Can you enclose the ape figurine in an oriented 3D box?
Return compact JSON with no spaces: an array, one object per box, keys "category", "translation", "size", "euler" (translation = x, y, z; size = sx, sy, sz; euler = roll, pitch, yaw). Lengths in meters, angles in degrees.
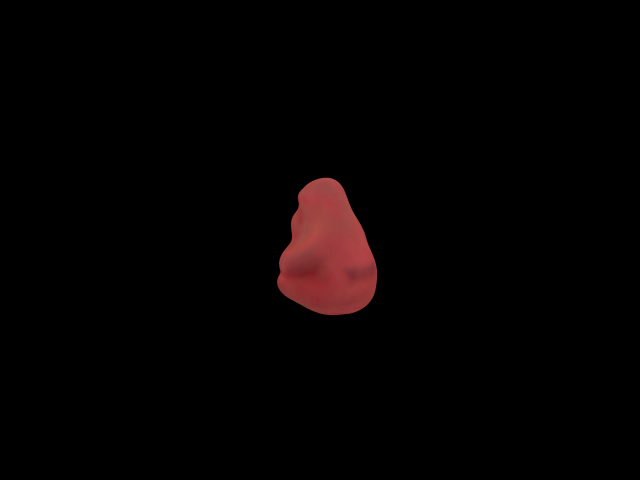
[{"category":"ape figurine","translation":[0.004,0.001,0.400],"size":[0.078,0.092,0.075],"euler":[-14,22,-37]}]
